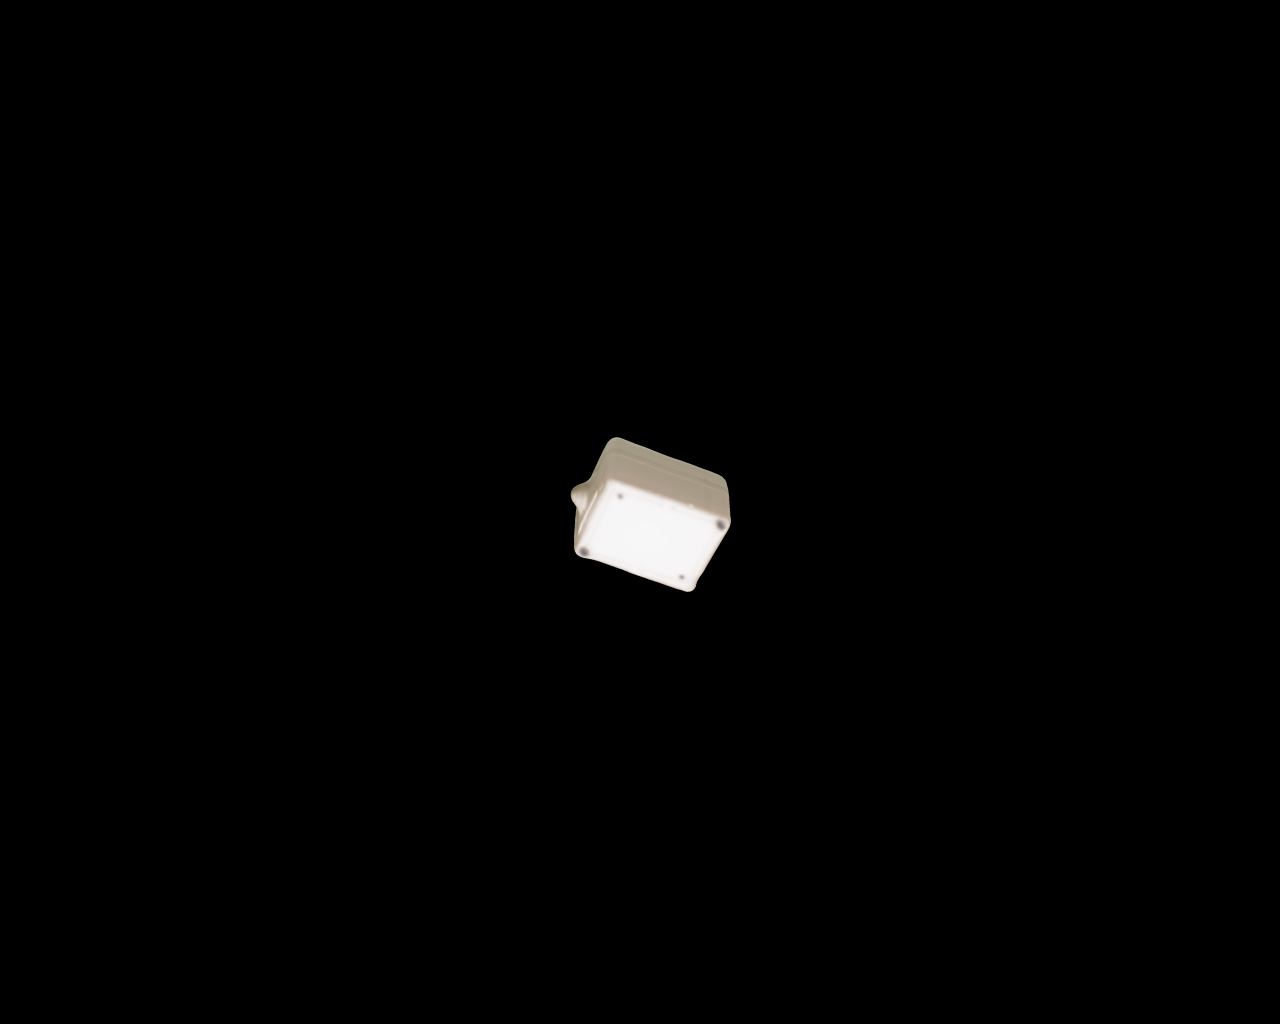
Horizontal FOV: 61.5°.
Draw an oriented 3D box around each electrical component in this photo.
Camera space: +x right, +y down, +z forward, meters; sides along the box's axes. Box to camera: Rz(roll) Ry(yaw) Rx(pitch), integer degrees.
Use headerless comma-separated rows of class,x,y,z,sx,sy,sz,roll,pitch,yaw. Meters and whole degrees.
electrical component,0.001,-0.003,0.650,0.096,0.061,0.061,20,31,-13
